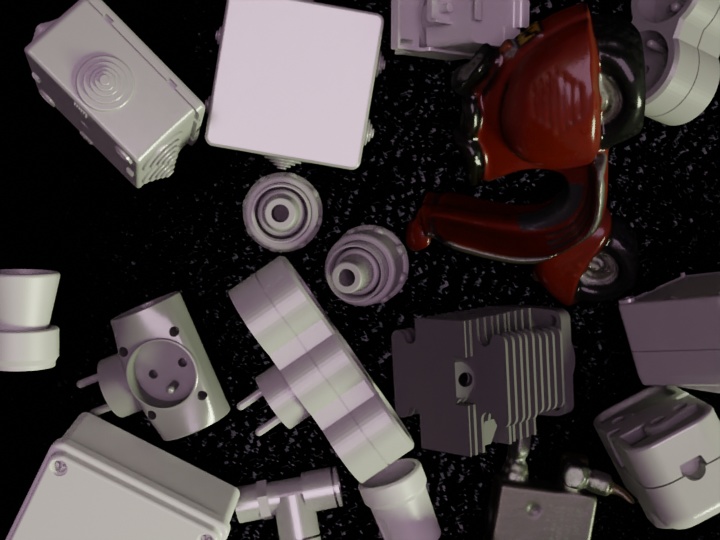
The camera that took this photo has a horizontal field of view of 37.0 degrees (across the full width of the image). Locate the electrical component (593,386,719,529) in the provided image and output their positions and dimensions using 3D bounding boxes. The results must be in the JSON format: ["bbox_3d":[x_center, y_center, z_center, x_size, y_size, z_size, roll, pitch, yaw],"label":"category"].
[{"bbox_3d":[0.180,0.109,0.623,0.054,0.095,0.059,-28,95,0],"label":"electrical component"}]

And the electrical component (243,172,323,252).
[{"bbox_3d":[-0.045,-0.033,0.620,0.048,0.062,0.048,0,94,-3],"label":"electrical component"}]

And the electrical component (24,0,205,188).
[{"bbox_3d":[-0.136,-0.096,0.594,0.099,0.100,0.048,45,78,-5],"label":"electrical component"}]

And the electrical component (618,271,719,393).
[{"bbox_3d":[0.200,0.036,0.624,0.062,0.096,0.061,-20,95,-31],"label":"electrical component"}]

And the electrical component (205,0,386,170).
[{"bbox_3d":[-0.038,-0.108,0.622,0.100,0.048,0.099,9,93,-3],"label":"electrical component"}]

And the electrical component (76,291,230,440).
[{"bbox_3d":[-0.127,0.062,0.632,0.079,0.044,0.077,-22,97,7],"label":"electrical component"}]

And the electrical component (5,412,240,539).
[{"bbox_3d":[-0.142,0.156,0.621,0.109,0.056,0.108,28,107,-4],"label":"electrical component"}]

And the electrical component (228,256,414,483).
[{"bbox_3d":[-0.036,0.068,0.632,0.074,0.052,0.138,-35,95,0],"label":"electrical component"}]

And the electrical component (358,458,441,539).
[{"bbox_3d":[0.025,0.142,0.647,0.040,0.040,0.046,-21,99,-1],"label":"electrical component"}]

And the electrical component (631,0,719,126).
[{"bbox_3d":[0.202,-0.151,0.629,0.074,0.052,0.138,14,97,-34],"label":"electrical component"}]

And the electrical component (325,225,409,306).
[{"bbox_3d":[0.000,0.000,0.622,0.048,0.062,0.048,2,98,14],"label":"electrical component"}]

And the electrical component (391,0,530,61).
[{"bbox_3d":[0.057,-0.184,0.607,0.079,0.063,0.121,-3,95,-42],"label":"electrical component"}]

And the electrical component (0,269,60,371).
[{"bbox_3d":[-0.198,0.028,0.626,0.045,0.045,0.055,1,94,-3],"label":"electrical component"}]
